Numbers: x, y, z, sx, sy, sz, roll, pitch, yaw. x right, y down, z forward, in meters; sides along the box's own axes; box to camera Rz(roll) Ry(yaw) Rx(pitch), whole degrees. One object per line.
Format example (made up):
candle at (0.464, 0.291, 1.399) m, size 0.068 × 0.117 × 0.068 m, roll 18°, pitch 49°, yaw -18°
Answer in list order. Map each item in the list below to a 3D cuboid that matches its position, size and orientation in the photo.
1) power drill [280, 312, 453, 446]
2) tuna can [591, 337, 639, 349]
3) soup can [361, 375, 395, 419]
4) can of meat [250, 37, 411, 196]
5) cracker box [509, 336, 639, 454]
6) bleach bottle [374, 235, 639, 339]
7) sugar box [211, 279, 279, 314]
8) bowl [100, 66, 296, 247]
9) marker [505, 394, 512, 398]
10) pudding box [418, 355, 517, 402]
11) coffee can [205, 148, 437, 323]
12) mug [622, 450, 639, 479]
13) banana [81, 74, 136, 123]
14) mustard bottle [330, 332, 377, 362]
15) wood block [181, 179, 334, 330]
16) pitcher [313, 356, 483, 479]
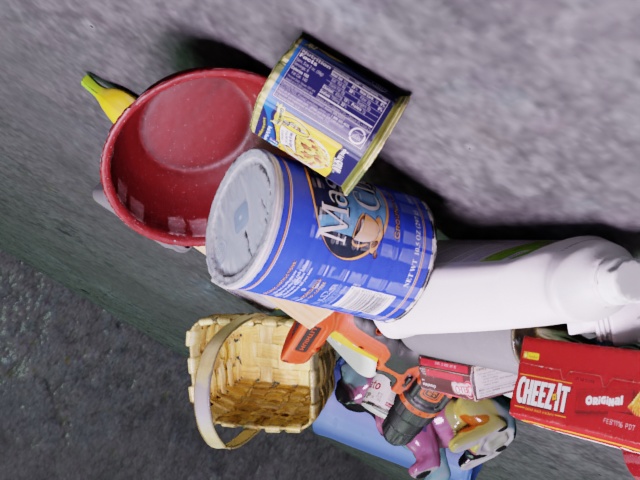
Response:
power drill at (0.056, 0.132, 1.150) m, size 0.187 × 0.057 × 0.185 m, roll 24°, pitch 125°, yaw -6°
tuna can at (0.243, 0.124, 0.895) m, size 0.086 × 0.086 × 0.034 m, roll 37°, pitch 166°, yaw -28°
soup can at (0.102, 0.168, 1.286) m, size 0.068 × 0.102 × 0.068 m, roll 27°, pitch 166°, yaw 7°
can of meat at (0.003, -0.082, 0.710) m, size 0.084 × 0.057 × 0.102 m, roll 31°, pitch 166°, yaw -2°
cracker box at (0.274, 0.131, 0.781) m, size 0.213 × 0.072 × 0.164 m, roll 16°, pitch 172°, yaw -24°
bleach bottle at (0.134, 0.033, 0.773) m, size 0.251 × 0.102 × 0.068 m, roll -6°, pitch 104°, yaw 65°
sugar box at (-0.081, 0.049, 1.349) m, size 0.093 × 0.048 × 0.176 m, roll 31°, pitch 169°, yaw -7°
bowl at (-0.088, -0.073, 0.806) m, size 0.162 × 0.162 × 0.055 m, roll 42°, pitch -164°, yaw -41°
marker at (0.203, 0.168, 1.259) m, size 0.121 × 0.020 × 0.020 m, roll 21°, pitch 164°, yaw 30°
pudding box at (0.164, 0.121, 1.017) m, size 0.113 × 0.039 × 0.090 m, roll -11°, pitch -173°, yaw -27°
coffee can at (0.000, -0.001, 0.790) m, size 0.140 × 0.103 × 0.103 m, roll 15°, pitch 175°, yaw -30°
mug at (0.315, 0.177, 0.961) m, size 0.117 × 0.093 × 0.081 m, roll 59°, pitch 175°, yaw 10°
banana at (-0.152, -0.085, 1.029) m, size 0.070 × 0.037 × 0.197 m, roll 47°, pitch 175°, yaw 48°
mustard bottle at (0.111, 0.126, 1.206) m, size 0.191 × 0.058 × 0.096 m, roll 30°, pitch 146°, yaw -6°
wood block at (-0.059, -0.025, 0.907) m, size 0.206 × 0.090 × 0.090 m, roll 36°, pitch 160°, yaw -2°
pitcher at (0.121, 0.254, 1.531) m, size 0.243 × 0.145 × 0.149 m, roll 20°, pitch 177°, yaw 20°
